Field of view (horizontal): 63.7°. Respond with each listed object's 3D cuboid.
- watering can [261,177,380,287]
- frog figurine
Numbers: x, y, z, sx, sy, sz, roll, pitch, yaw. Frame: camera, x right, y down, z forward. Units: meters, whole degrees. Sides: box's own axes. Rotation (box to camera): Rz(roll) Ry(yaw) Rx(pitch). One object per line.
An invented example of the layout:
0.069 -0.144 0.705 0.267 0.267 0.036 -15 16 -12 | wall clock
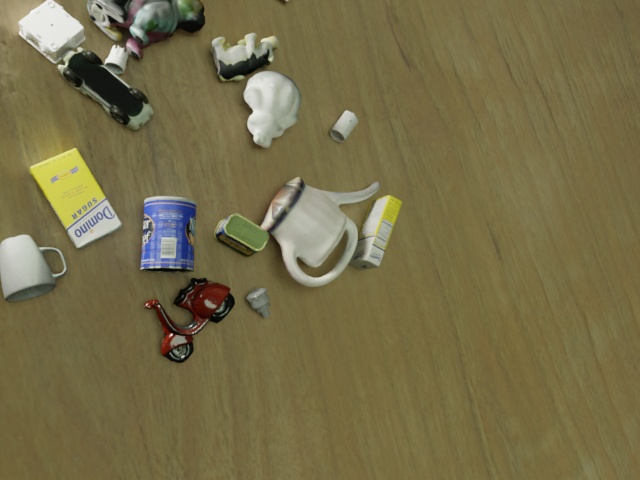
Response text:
0.004 -0.060 1.186 0.223 0.102 0.355 38 58 -14 | watering can
-0.115 -0.297 1.169 0.135 0.122 0.163 38 54 -35 | frog figurine
